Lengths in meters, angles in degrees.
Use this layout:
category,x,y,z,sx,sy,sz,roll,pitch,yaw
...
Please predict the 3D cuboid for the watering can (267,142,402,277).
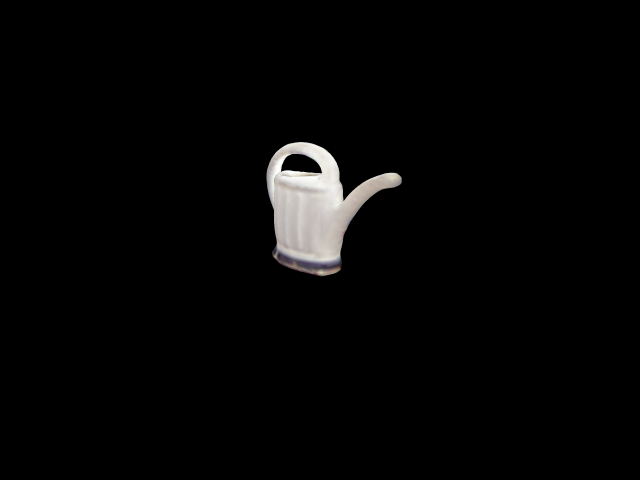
category,x,y,z,sx,sy,sz,roll,pitch,yaw
watering can,0.003,-0.043,0.850,0.104,0.221,0.350,-10,20,-33
